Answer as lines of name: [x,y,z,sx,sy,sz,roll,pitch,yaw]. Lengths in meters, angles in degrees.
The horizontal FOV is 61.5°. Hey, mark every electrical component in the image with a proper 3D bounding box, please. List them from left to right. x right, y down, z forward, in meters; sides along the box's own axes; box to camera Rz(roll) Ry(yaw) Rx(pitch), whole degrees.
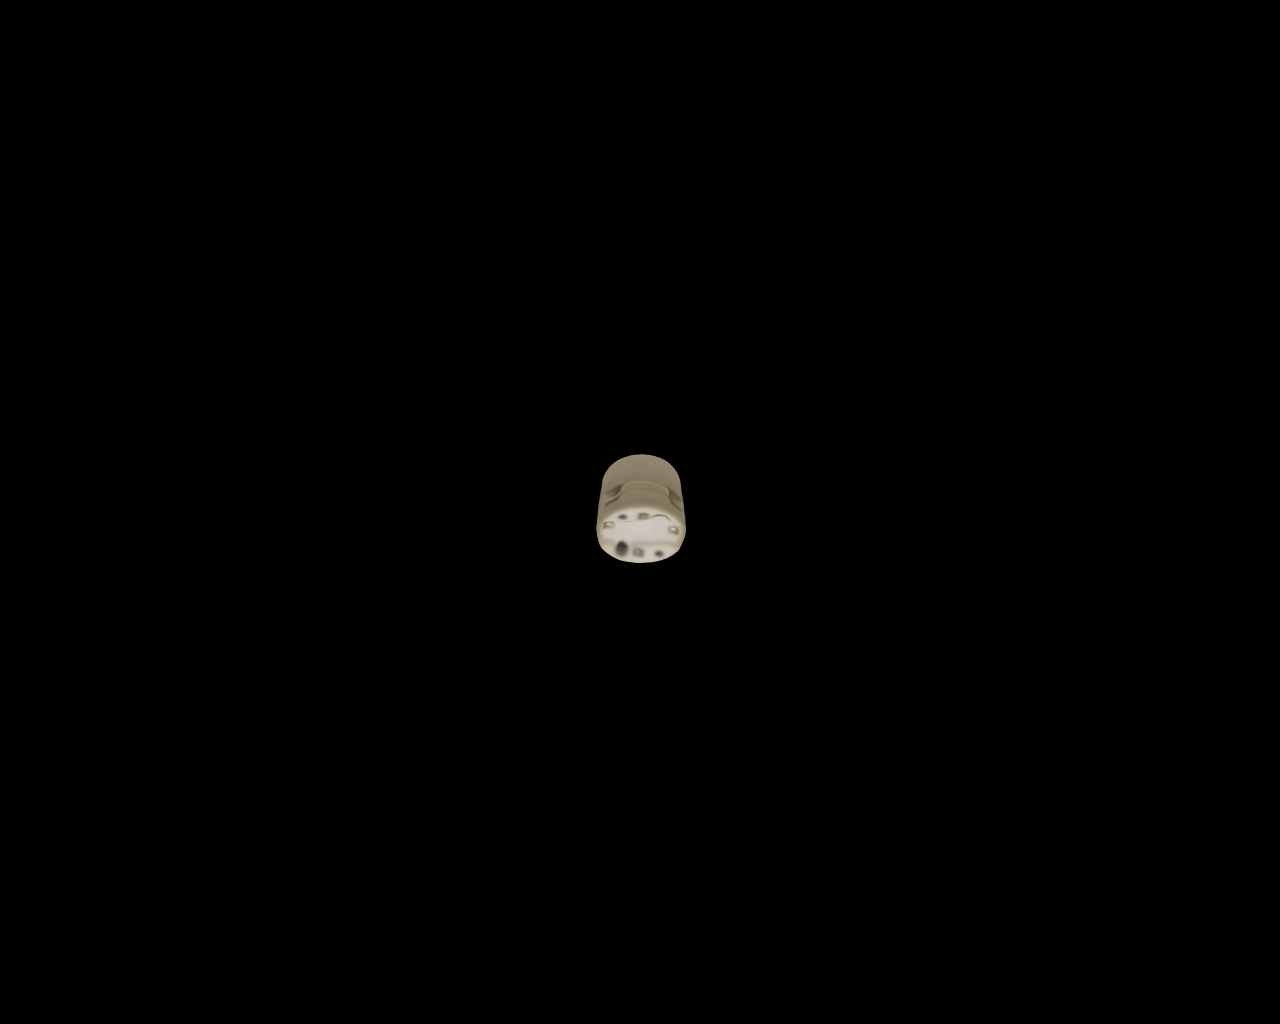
electrical component: [0.001,-0.003,0.650,0.055,0.047,0.055,0,-43,0]
